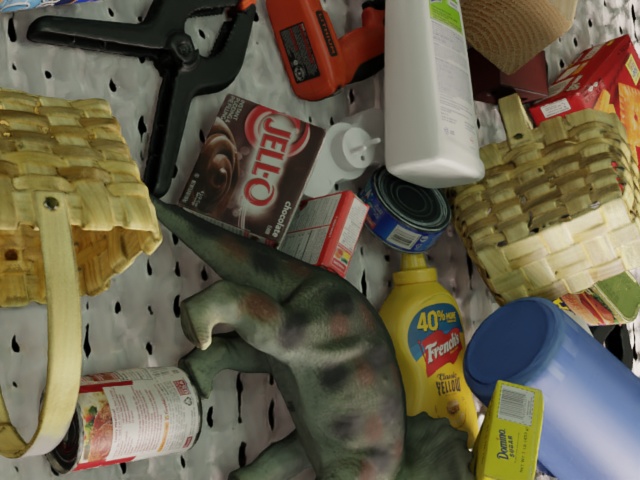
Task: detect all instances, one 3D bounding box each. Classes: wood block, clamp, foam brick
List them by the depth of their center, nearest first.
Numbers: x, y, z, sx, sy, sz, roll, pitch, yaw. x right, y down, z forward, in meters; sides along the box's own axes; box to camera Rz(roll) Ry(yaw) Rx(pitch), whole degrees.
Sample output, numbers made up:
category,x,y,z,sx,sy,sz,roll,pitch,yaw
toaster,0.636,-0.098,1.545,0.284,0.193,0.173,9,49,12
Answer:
category,x,y,z,sx,sy,sz,roll,pitch,yaw
clamp,-0.129,-0.156,0.871,0.164,0.036,0.209,51,54,-21
wood block,0.206,-0.275,1.080,0.090,0.091,0.206,37,45,-16
foam brick,0.194,-0.174,1.118,0.078,0.053,0.051,4,80,-37
clamp,0.309,0.158,1.159,0.120,0.039,0.171,45,58,-25

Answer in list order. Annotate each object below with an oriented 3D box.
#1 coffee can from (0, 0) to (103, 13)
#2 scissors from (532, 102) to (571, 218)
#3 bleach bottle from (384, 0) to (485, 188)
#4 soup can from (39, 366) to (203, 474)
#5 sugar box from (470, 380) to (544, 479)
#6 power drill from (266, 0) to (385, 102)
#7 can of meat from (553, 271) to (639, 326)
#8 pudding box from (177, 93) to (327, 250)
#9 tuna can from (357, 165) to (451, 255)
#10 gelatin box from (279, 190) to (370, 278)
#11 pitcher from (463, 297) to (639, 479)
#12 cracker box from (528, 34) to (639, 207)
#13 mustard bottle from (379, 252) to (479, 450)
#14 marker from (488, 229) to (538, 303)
category,x,y,z,sx,sy,sz,roll,pitch,yaw
coffee can,-0.225,-0.215,0.764,0.140,0.103,0.103,-19,94,-38
scissors,0.253,-0.062,1.169,0.096,0.016,0.201,-43,108,-35
bleach bottle,0.099,-0.179,0.969,0.102,0.068,0.251,15,71,-55
soup can,-0.147,0.131,0.788,0.102,0.069,0.068,-2,83,-39
sugar box,0.148,0.206,0.918,0.048,0.176,0.093,15,51,4
power drill,0.040,-0.216,1.001,0.187,0.057,0.184,-23,97,-38
can of meat,0.278,0.048,1.125,0.102,0.084,0.057,44,58,-24
pudding box,-0.055,-0.055,0.883,0.090,0.039,0.113,20,72,3
tuna can,0.078,-0.030,0.989,0.086,0.034,0.086,20,42,-19
gelatin box,-0.006,0.001,0.906,0.030,0.089,0.073,37,61,-31
pitcher,0.236,0.163,1.002,0.149,0.145,0.242,-43,118,9
cracker box,0.337,-0.100,1.195,0.164,0.072,0.213,-43,108,-43
mustard bottle,0.097,0.103,0.990,0.096,0.058,0.191,-3,84,-42
marker,0.211,0.018,1.119,0.020,0.020,0.121,51,56,-20
